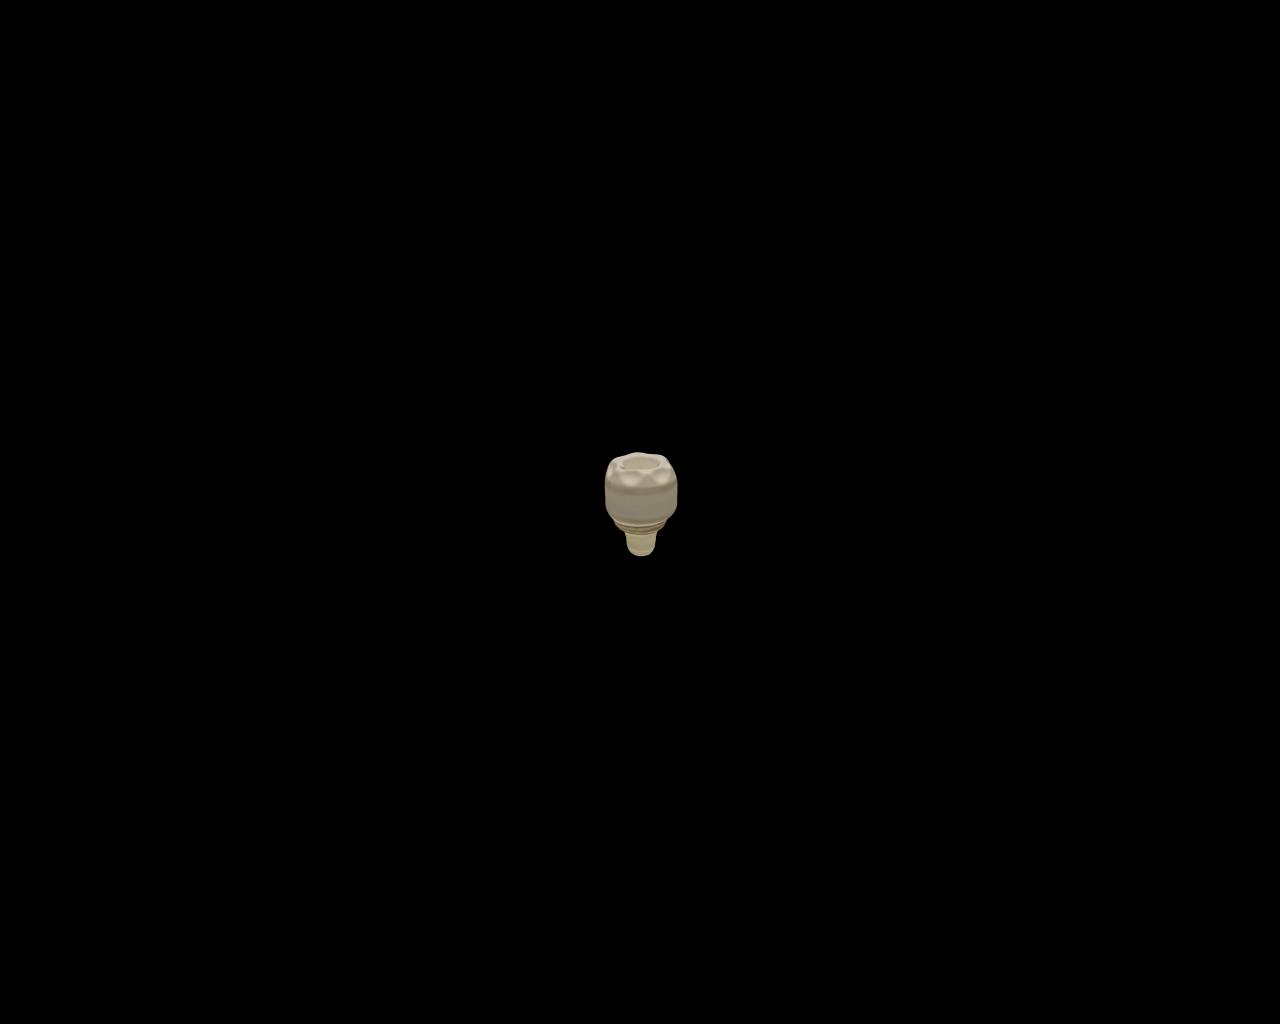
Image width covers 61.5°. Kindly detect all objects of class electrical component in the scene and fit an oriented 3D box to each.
[{"bbox_3d":[0.001,-0.003,0.650,0.043,0.062,0.043,0,24,0],"label":"electrical component"}]
